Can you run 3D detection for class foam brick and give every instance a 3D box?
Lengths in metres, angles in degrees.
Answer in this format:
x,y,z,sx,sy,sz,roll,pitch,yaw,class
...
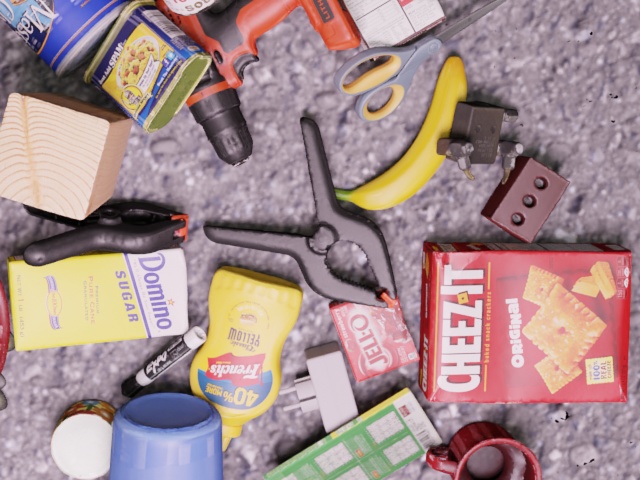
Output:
x,y,z,sx,sy,sz,roll,pitch,yaw,class
0.214,-0.043,1.121,0.053,0.051,0.078,31,95,-7,foam brick

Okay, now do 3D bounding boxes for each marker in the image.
x,y,z,sx,sy,sz,roll,pitch,yaw,class
-0.166,0.130,1.116,0.121,0.020,0.020,-38,99,24,marker

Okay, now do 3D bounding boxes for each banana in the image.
x,y,z,sx,sy,sz,roll,pitch,yaw,class
0.099,-0.098,1.113,0.069,0.037,0.198,41,93,-8,banana

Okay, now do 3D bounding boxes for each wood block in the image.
x,y,z,sx,sy,sz,roll,pitch,yaw,class
-0.239,-0.085,1.006,0.090,0.206,0.091,17,97,-6,wood block

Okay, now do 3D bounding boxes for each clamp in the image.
x,y,z,sx,sy,sz,roll,pitch,yaw,class
-0.007,0.001,1.107,0.164,0.036,0.210,-41,90,9,clamp
-0.218,-0.007,1.069,0.171,0.120,0.039,2,126,-6,clamp

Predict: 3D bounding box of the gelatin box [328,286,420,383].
x,y,z,sx,sy,sz,roll,pitch,yaw,class
0.058,0.099,1.140,0.073,0.030,0.089,-20,99,-1,gelatin box

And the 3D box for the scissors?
x,y,z,sx,sy,sz,roll,pitch,yaw,class
0.108,-0.183,1.097,0.201,0.016,0.096,-22,138,-12,scissors

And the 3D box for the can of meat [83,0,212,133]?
x,y,z,sx,sy,sz,roll,pitch,yaw,class
-0.166,-0.167,1.033,0.084,0.057,0.102,42,114,9,can of meat

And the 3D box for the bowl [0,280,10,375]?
x,y,z,sx,sy,sz,roll,pitch,yaw,class
-0.357,0.076,0.983,0.055,0.162,0.162,-8,99,19,bowl

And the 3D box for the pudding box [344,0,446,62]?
x,y,z,sx,sy,sz,roll,pitch,yaw,class
0.064,-0.252,1.089,0.090,0.039,0.113,-30,96,3,pudding box

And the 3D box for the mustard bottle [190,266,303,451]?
x,y,z,sx,sy,sz,roll,pitch,yaw,class
-0.085,0.130,1.121,0.096,0.058,0.192,15,97,0,mustard bottle

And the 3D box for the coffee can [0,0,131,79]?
x,y,z,sx,sy,sz,roll,pitch,yaw,class
-0.265,-0.242,1.035,0.103,0.103,0.140,-44,98,3,coffee can

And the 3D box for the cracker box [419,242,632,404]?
x,y,z,sx,sy,sz,roll,pitch,yaw,class
0.216,0.087,1.129,0.213,0.072,0.164,0,97,-3,cracker box

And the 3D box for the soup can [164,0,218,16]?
x,y,z,sx,sy,sz,roll,pitch,yaw,class
-0.138,-0.267,0.996,0.068,0.068,0.102,-37,141,1,soup can

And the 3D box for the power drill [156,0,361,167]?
x,y,z,sx,sy,sz,roll,pitch,yaw,class
-0.058,-0.187,1.061,0.188,0.057,0.184,-24,95,12,power drill

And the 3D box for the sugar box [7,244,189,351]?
x,y,z,sx,sy,sz,roll,pitch,yaw,class
-0.224,0.057,1.088,0.176,0.048,0.093,-5,99,-16,sugar box

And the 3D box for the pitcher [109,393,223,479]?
x,y,z,sx,sy,sz,roll,pitch,yaw,class
-0.149,0.288,1.080,0.149,0.145,0.243,3,105,-4,pitcher

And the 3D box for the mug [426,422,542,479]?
x,y,z,sx,sy,sz,roll,pitch,yaw,class
0.170,0.242,1.142,0.117,0.081,0.093,9,97,-6,mug
